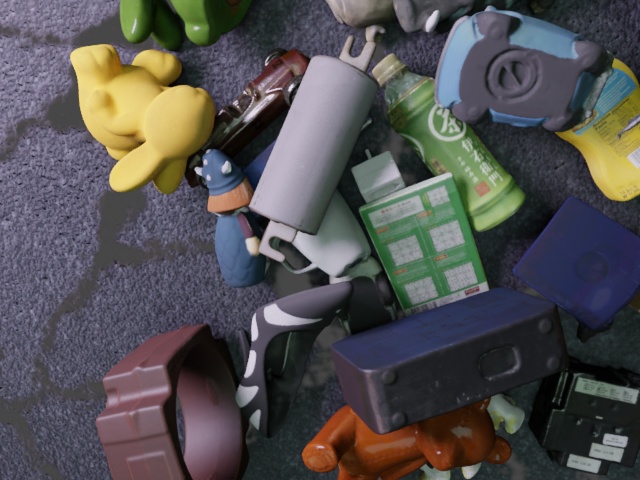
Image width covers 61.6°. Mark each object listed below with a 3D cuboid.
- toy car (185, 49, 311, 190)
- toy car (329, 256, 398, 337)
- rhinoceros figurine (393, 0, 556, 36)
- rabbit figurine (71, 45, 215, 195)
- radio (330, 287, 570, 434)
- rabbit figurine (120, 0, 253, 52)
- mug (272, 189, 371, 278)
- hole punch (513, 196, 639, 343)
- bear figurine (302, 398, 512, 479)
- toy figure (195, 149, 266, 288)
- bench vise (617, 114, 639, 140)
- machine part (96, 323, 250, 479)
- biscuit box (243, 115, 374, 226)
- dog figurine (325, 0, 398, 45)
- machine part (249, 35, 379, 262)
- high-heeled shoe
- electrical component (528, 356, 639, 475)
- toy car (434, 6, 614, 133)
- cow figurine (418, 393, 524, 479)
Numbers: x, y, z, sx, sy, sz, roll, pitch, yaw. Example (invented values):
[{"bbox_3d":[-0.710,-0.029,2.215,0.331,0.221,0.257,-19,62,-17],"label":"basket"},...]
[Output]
[{"bbox_3d":[-0.089,-0.141,0.618,0.202,0.053,0.089,-39,50,11],"label":"toy car"},{"bbox_3d":[0.069,0.118,0.667,0.073,0.056,0.201,-19,99,3],"label":"toy car"},{"bbox_3d":[0.170,-0.261,0.557,0.190,0.112,0.073,-20,87,1],"label":"rhinoceros figurine"},{"bbox_3d":[-0.188,-0.130,0.589,0.173,0.122,0.162,17,100,33],"label":"rabbit figurine"},{"bbox_3d":[0.137,0.122,0.579,0.230,0.131,0.073,-17,97,-10],"label":"radio"},{"bbox_3d":[-0.164,-0.295,0.607,0.170,0.121,0.159,28,109,19],"label":"rabbit figurine"},{"bbox_3d":[-0.001,-0.002,0.623,0.109,0.080,0.107,-44,72,10],"label":"mug"},{"bbox_3d":[0.288,0.026,0.585,0.116,0.092,0.142,41,100,34],"label":"hole punch"},{"bbox_3d":[0.101,0.234,0.598,0.196,0.132,0.120,-12,106,28],"label":"bear figurine"},{"bbox_3d":[-0.096,-0.025,0.594,0.064,0.058,0.154,-5,103,16],"label":"toy figure"},{"bbox_3d":[0.355,-0.236,0.519,0.224,0.129,0.240,-39,92,-19],"label":"bench vise"},{"bbox_3d":[-0.163,0.216,0.633,0.087,0.201,0.200,-14,98,12],"label":"machine part"},{"bbox_3d":[-0.031,-0.093,0.636,0.202,0.063,0.059,-41,92,11],"label":"biscuit box"},{"bbox_3d":[0.043,-0.295,0.529,0.121,0.190,0.172,-22,99,9],"label":"dog figurine"},{"bbox_3d":[-0.007,-0.095,0.552,0.079,0.079,0.243,24,93,1],"label":"machine part"},{"bbox_3d":[-0.028,0.147,0.631,0.249,0.086,0.145,-34,71,45],"label":"high-heeled shoe"},{"bbox_3d":[0.325,0.216,0.655,0.115,0.058,0.134,14,101,6],"label":"electrical component"},{"bbox_3d":[0.201,-0.177,0.547,0.162,0.103,0.109,11,127,5],"label":"toy car"},{"bbox_3d":[0.162,0.239,0.671,0.098,0.068,0.167,40,98,4],"label":"cow figurine"}]
